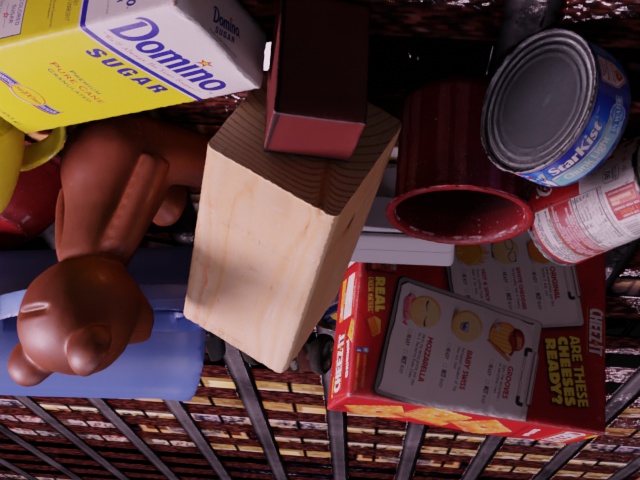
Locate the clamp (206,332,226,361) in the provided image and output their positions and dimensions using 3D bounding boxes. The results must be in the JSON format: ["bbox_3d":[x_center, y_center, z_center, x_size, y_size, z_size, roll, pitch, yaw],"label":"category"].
[{"bbox_3d":[-0.138,0.088,1.148,0.120,0.039,0.172,8,152,-20],"label":"clamp"}]

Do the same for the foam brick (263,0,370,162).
[{"bbox_3d":[-0.002,-0.091,0.606,0.051,0.078,0.053,5,159,-8],"label":"foam brick"}]

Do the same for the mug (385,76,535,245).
[{"bbox_3d":[0.088,-0.047,0.691,0.093,0.081,0.117,8,158,-7],"label":"mug"}]

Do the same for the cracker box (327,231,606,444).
[{"bbox_3d":[0.121,0.069,0.868,0.213,0.164,0.072,10,160,-13],"label":"cracker box"}]

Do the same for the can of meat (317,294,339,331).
[{"bbox_3d":[0.054,0.053,0.989,0.102,0.057,0.084,18,154,-28],"label":"can of meat"}]

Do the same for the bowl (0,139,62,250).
[{"bbox_3d":[-0.274,-0.034,0.846,0.162,0.055,0.162,4,158,1],"label":"bowl"}]

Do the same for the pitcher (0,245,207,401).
[{"bbox_3d":[-0.216,0.064,0.862,0.242,0.145,0.149,2,121,-22],"label":"pitcher"}]

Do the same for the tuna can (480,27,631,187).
[{"bbox_3d":[0.133,-0.074,0.607,0.033,0.086,0.086,18,155,-34],"label":"tuna can"}]

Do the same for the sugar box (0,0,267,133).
[{"bbox_3d":[-0.130,-0.112,0.626,0.176,0.048,0.093,-5,156,27],"label":"sugar box"}]

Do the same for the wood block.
[{"bbox_3d":[-0.025,-0.008,0.713,0.090,0.090,0.206,30,146,8],"label":"wood block"}]

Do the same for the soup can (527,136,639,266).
[{"bbox_3d":[0.200,-0.027,0.735,0.068,0.068,0.102,18,155,-30],"label":"soup can"}]

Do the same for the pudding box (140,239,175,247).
[{"bbox_3d":[-0.182,0.028,1.005,0.113,0.039,0.090,13,158,-17],"label":"pudding box"}]
